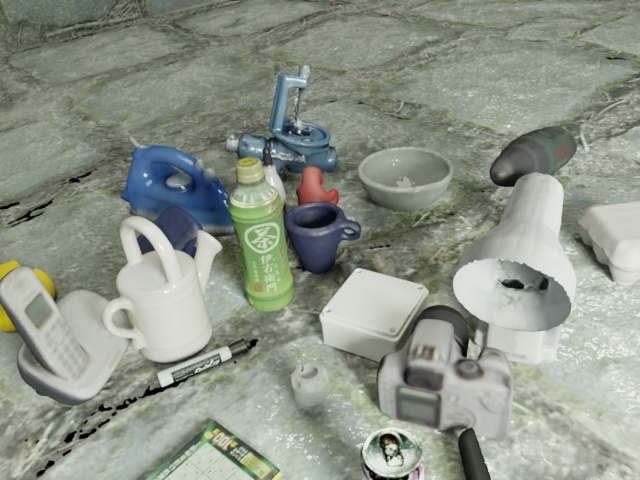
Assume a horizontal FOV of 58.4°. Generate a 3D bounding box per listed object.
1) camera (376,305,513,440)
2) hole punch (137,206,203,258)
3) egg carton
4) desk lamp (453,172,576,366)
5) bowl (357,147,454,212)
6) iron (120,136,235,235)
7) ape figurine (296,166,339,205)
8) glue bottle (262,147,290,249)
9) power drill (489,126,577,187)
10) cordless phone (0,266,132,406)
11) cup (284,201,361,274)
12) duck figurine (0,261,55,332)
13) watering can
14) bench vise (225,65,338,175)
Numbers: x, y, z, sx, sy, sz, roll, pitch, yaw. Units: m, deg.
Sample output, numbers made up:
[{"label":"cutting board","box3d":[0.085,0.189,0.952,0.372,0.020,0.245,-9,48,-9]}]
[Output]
[{"label":"camera","box3d":[0.146,0.133,0.646,0.143,0.101,0.137,7,36,18]},{"label":"hole punch","box3d":[-0.235,0.011,0.890,0.101,0.091,0.108,-29,40,-30]},{"label":"egg carton","box3d":[0.446,0.001,0.827,0.107,0.069,0.150,-7,34,-1]},{"label":"desk lamp","box3d":[0.232,0.044,0.664,0.117,0.214,0.203,11,37,23]},{"label":"bowl","box3d":[0.150,-0.097,1.010,0.167,0.075,0.167,-4,34,3]},{"label":"iron","box3d":[-0.241,-0.101,1.012,0.257,0.142,0.119,15,39,28]},{"label":"ape figurine","box3d":[-0.010,-0.087,1.002,0.077,0.092,0.076,18,40,31]},{"label":"glue bottle","box3d":[-0.074,-0.066,0.907,0.037,0.173,0.078,-4,34,3]},{"label":"power drill","box3d":[0.295,-0.058,0.811,0.075,0.209,0.230,20,41,32]},{"label":"cordless phone","box3d":[-0.309,0.092,0.695,0.094,0.185,0.147,0,34,9]},{"label":"cup","box3d":[0.008,0.003,0.863,0.117,0.095,0.092,8,36,19]},{"label":"duck figurine","box3d":[-0.441,0.070,0.837,0.077,0.086,0.104,3,35,13]},{"label":"watering can","box3d":[-0.202,0.050,0.735,0.100,0.194,0.173,7,36,18]},{"label":"bench vise","box3d":[-0.073,-0.210,1.079,0.208,0.220,0.121,-19,36,-19]}]
